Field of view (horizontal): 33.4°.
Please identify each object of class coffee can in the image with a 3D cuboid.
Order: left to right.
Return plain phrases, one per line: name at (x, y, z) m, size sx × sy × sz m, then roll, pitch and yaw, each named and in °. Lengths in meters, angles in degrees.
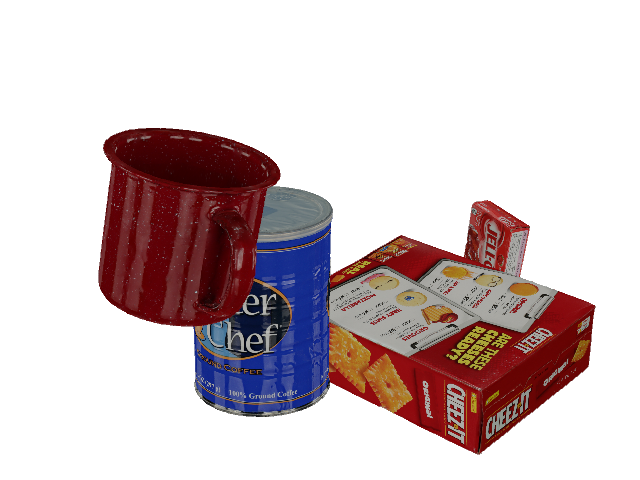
coffee can at (-0.043, 0.042, 0.777) m, size 0.103 × 0.140 × 0.103 m, roll 0°, pitch 21°, yaw 0°

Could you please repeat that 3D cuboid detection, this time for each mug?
mug at (-0.067, -0.002, 0.562) m, size 0.093 × 0.081 × 0.117 m, roll -5°, pitch 27°, yaw -36°

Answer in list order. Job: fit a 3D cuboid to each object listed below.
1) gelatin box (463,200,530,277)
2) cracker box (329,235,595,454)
gelatin box at (0.200, 0.008, 1.227) m, size 0.030 × 0.089 × 0.073 m, roll -11°, pitch 32°, yaw -28°
cracker box at (0.098, 0.081, 0.914) m, size 0.214 × 0.072 × 0.163 m, roll 22°, pitch 36°, yaw 39°
